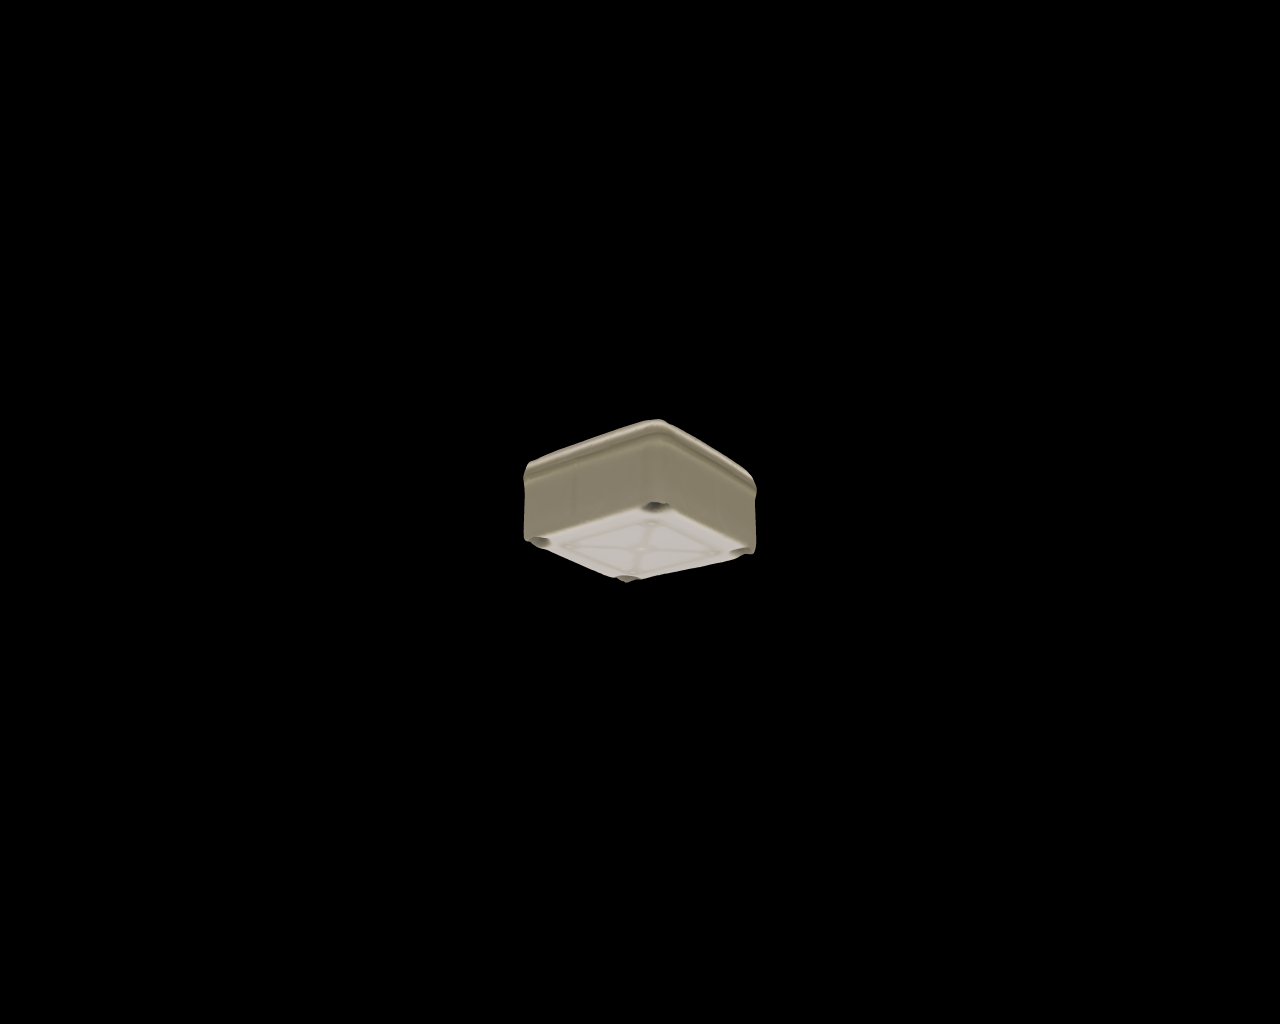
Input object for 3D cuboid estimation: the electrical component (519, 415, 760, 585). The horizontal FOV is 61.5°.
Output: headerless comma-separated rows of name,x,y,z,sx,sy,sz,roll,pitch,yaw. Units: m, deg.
electrical component,0.001,-0.003,0.650,0.108,0.056,0.108,-16,-27,34
